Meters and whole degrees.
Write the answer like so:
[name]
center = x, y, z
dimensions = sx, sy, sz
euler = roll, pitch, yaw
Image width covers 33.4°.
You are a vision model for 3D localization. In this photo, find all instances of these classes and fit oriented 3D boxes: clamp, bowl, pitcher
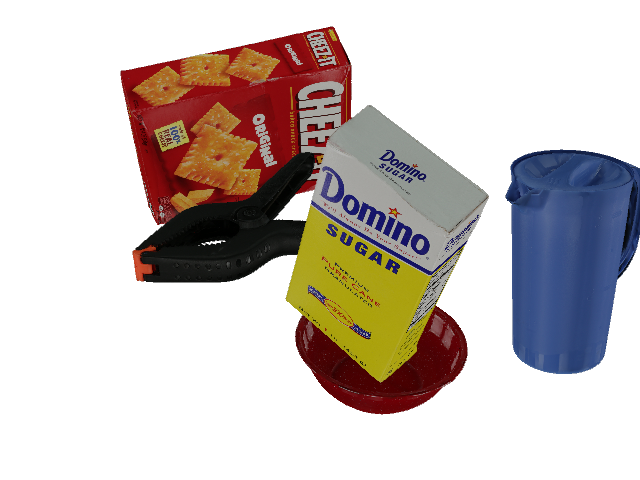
[clamp]
center = -0.057, -0.014, 0.886
dimensions = 0.209, 0.036, 0.165
euler = -14, 34, -17
[bowl]
center = 0.055, 0.113, 1.009
dimensions = 0.162, 0.055, 0.162
euler = 3, 34, -2
[pitcher]
center = 0.289, 0.023, 1.225
dimensions = 0.149, 0.243, 0.144
euler = 6, 26, 16

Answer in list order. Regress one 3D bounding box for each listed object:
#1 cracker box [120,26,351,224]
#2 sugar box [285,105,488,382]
[cracker box]
center = -0.078, -0.109, 1.062
dimensions = 0.213, 0.072, 0.164
euler = -13, -39, -9
[sugar box]
center = 0.034, 0.008, 0.667
dimensions = 0.048, 0.093, 0.176
euler = -41, -20, -29
